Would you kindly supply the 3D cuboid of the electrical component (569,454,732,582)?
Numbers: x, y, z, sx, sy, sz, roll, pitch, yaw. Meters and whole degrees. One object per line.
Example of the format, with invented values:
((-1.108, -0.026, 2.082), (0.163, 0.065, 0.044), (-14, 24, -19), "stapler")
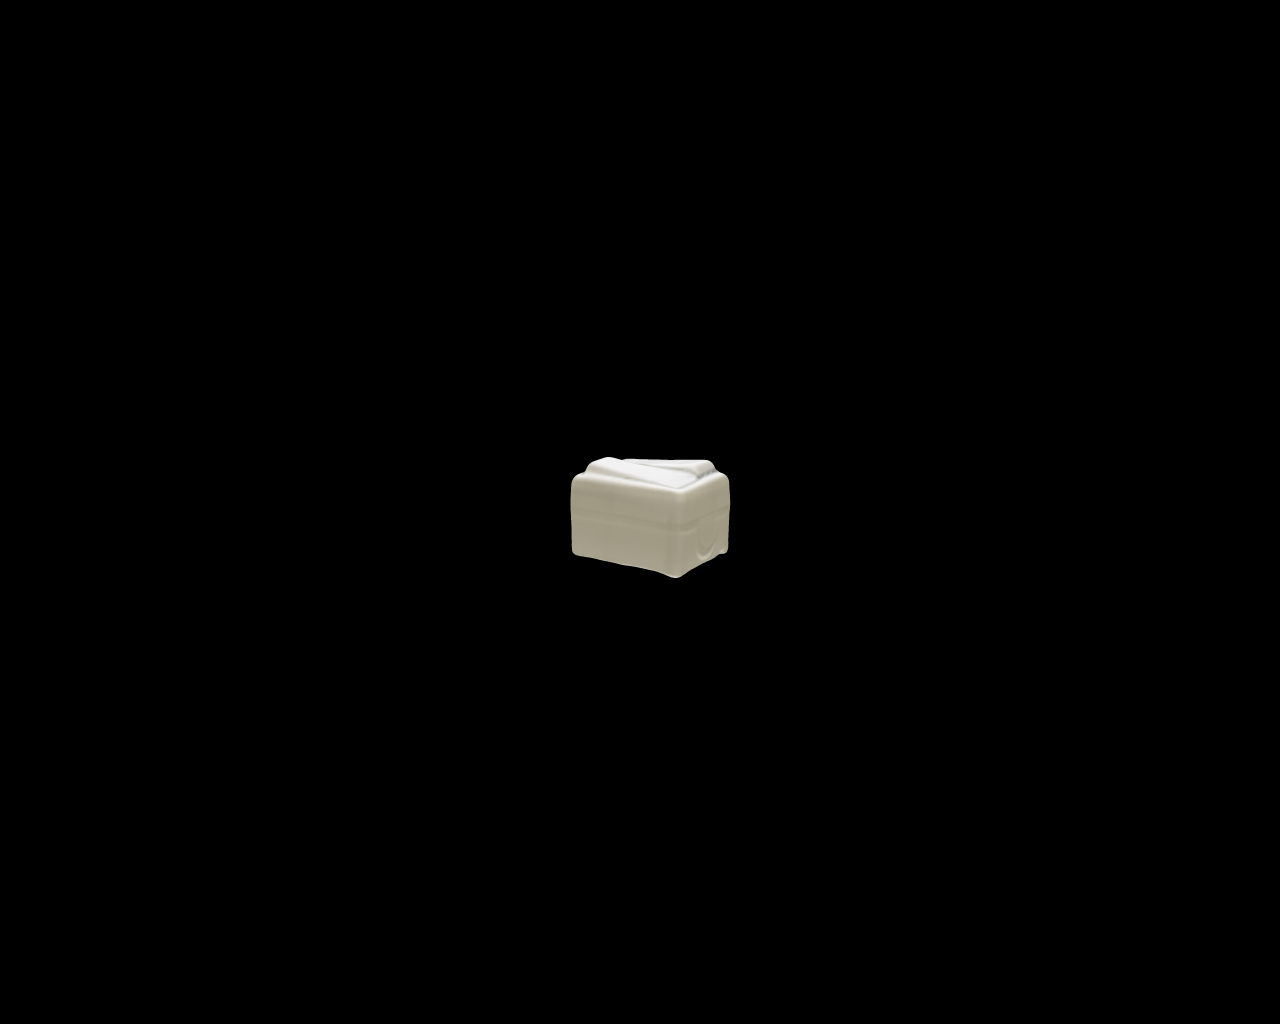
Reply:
((0.001, -0.003, 0.650), (0.096, 0.061, 0.062), (10, 18, 33), "electrical component")
